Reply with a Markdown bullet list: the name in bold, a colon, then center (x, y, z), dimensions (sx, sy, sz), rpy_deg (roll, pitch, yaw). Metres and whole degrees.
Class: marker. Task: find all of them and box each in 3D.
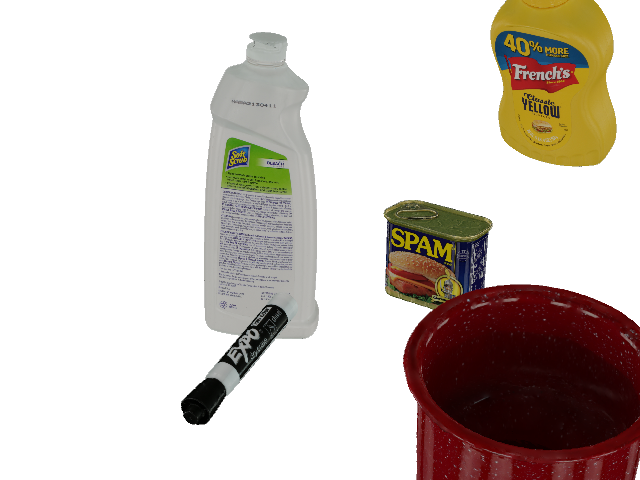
- **marker**: center (-0.047, 0.069, 0.630), dimensions (0.020, 0.020, 0.121), rpy_deg (0, 28, 28)

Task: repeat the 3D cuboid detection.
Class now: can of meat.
- **can of meat**: center (0.110, 0.016, 1.020), dimensions (0.102, 0.084, 0.057), rpy_deg (17, 29, 34)

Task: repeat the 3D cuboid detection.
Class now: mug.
- **mug**: center (0.089, 0.077, 0.400), dimensions (0.117, 0.081, 0.093), rpy_deg (4, 36, 10)

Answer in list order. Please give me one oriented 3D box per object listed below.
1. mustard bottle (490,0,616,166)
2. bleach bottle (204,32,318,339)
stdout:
- **mustard bottle**: center (0.184, -0.146, 0.849), dimensions (0.096, 0.058, 0.191), rpy_deg (21, -33, 31)
- **bleach bottle**: center (-0.043, -0.043, 0.875), dimensions (0.102, 0.251, 0.068), rpy_deg (4, 25, -2)
